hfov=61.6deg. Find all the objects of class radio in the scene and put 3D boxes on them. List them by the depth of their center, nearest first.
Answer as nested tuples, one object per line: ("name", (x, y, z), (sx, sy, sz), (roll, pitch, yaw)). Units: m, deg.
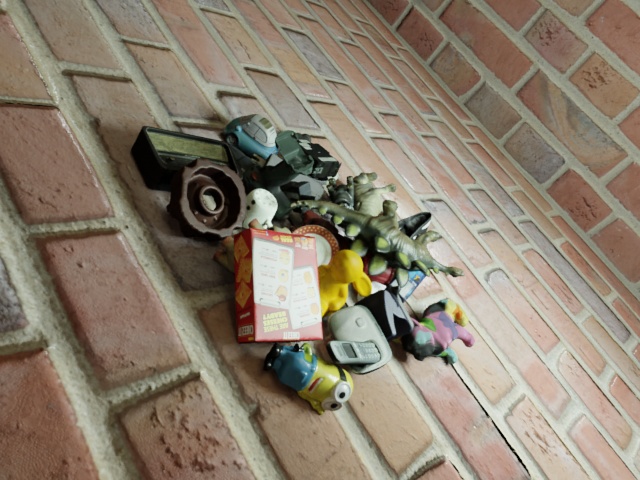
("radio", (-0.295, -0.172, 1.218), (0.229, 0.073, 0.131), (2, 50, -44))

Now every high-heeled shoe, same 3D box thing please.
("high-heeled shoe", (0.215, -0.021, 1.498), (0.248, 0.145, 0.086), (-7, 55, -51))

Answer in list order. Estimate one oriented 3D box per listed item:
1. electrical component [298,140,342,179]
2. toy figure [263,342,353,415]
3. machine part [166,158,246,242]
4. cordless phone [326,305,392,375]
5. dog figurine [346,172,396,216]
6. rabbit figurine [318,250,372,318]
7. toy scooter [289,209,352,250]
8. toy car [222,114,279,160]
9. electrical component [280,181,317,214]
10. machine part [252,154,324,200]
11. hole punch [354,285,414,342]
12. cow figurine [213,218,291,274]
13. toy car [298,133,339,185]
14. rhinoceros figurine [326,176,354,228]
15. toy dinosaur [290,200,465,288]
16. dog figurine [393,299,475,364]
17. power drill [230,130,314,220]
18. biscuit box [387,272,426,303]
("electrical component", (-0.024, -0.226, 1.486), (0.134, 0.058, 0.115), (41, 27, 27))
("toy figure", (-0.017, 0.249, 1.008), (0.180, 0.082, 0.089), (32, 36, -10))
("machine part", (-0.236, -0.082, 1.133), (0.179, 0.056, 0.179), (14, 70, -42))
("cordless phone", (0.052, 0.200, 1.089), (0.184, 0.089, 0.147), (19, 37, -53))
("dog figurine", (0.107, -0.106, 1.547), (0.173, 0.121, 0.190), (21, 41, 33))
("rabbit figurine", (0.040, 0.091, 1.166), (0.162, 0.173, 0.122), (7, 42, -35))
("toy scooter", (-0.003, -0.004, 1.322), (0.184, 0.075, 0.135), (50, 34, 19))
("toy car", (-0.174, -0.281, 1.446), (0.161, 0.103, 0.109), (39, 34, 0))
("electrical component", (-0.047, -0.107, 1.335), (0.119, 0.074, 0.048), (7, 28, 34))
("machine part", (-0.077, -0.151, 1.415), (0.243, 0.079, 0.079), (33, 34, -15))
("hole punch", (0.129, 0.177, 1.201), (0.092, 0.142, 0.116), (-14, 73, -47))
("cow figurine", (-0.121, 0.022, 1.160), (0.127, 0.085, 0.195), (47, 37, 4))
("toy car", (-0.026, -0.247, 1.600), (0.202, 0.056, 0.073), (47, 39, 11))
("rhinoceros figurine", (0.058, -0.101, 1.441), (0.073, 0.111, 0.190), (-4, 28, 6))
("toy dinosaur", (0.148, -0.006, 1.295), (0.471, 0.105, 0.199), (26, 37, -8))
("dog figurine", (0.260, 0.213, 1.310), (0.219, 0.108, 0.192), (18, 40, -28))
("power drill", (-0.124, -0.173, 1.278), (0.232, 0.207, 0.086), (55, 40, 0))
("biscuit box", (0.222, 0.116, 1.421), (0.059, 0.063, 0.202), (45, 33, 8))
